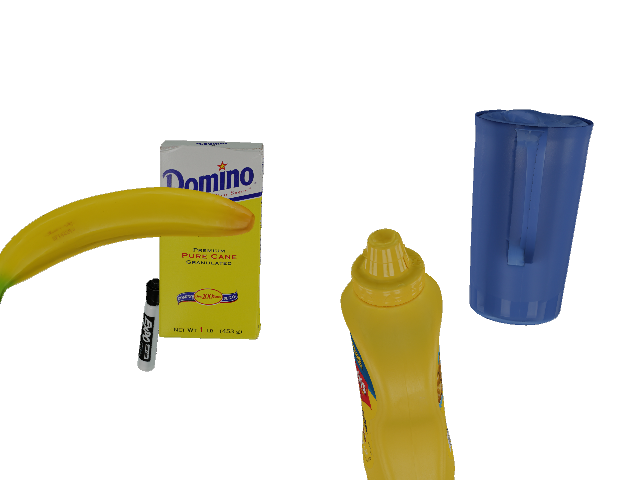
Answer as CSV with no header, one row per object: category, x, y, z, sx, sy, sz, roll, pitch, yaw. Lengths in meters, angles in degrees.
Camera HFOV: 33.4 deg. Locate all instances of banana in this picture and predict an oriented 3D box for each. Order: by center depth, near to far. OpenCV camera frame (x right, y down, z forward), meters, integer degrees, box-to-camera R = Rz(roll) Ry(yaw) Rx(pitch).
banana,-0.149,-0.005,0.771,0.197,0.070,0.037,-19,-26,-11

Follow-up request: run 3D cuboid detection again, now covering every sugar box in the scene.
sugar box,-0.099,-0.001,0.966,0.093,0.176,0.048,1,13,-2

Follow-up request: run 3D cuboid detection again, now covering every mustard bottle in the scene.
mustard bottle,0.046,0.073,0.636,0.058,0.191,0.096,-7,38,2

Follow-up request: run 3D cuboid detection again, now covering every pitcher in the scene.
pitcher,0.234,-0.027,1.235,0.149,0.243,0.145,-6,17,-32

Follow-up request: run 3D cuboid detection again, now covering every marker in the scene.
marker,-0.179,0.089,1.129,0.020,0.121,0.020,8,36,-6
